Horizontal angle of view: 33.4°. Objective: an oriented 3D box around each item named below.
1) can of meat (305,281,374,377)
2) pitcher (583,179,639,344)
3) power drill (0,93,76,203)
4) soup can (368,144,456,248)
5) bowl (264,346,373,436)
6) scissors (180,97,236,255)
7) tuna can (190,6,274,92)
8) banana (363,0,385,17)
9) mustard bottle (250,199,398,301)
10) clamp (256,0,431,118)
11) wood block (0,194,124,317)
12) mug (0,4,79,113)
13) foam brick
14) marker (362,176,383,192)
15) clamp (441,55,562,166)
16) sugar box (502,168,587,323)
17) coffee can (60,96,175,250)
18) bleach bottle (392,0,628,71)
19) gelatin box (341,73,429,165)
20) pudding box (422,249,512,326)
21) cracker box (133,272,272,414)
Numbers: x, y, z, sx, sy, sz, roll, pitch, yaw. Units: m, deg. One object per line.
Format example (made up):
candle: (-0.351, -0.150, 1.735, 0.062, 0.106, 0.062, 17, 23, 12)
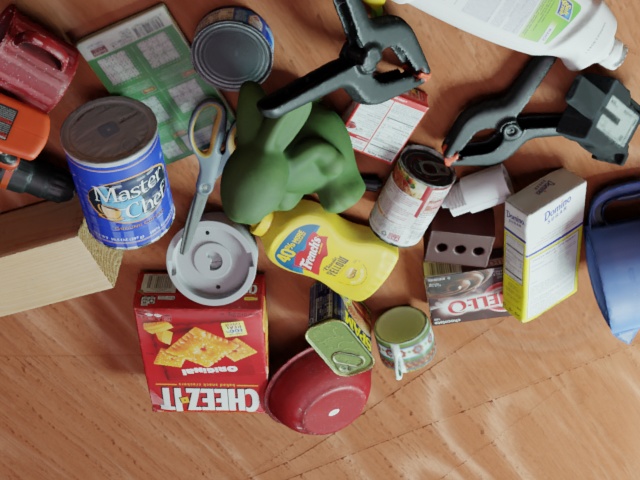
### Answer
can of meat: (0.026, 0.108, 1.351, 0.057, 0.084, 0.102, -23, 127, 21)
pitcher: (0.431, 0.011, 1.228, 0.243, 0.145, 0.149, -14, 143, 10)
power drill: (-0.339, -0.098, 1.141, 0.184, 0.057, 0.188, 20, 163, -17)
soup can: (0.103, -0.049, 1.216, 0.068, 0.068, 0.102, 16, 132, -12)
bowl: (0.008, 0.209, 1.423, 0.162, 0.055, 0.162, -16, 135, -17)
scissors: (-0.111, -0.069, 1.206, 0.096, 0.016, 0.202, -4, 125, -13)
tuna can: (-0.090, -0.199, 1.110, 0.086, 0.033, 0.086, 1, 133, 1)
banana: (-0.008, -0.272, 1.037, 0.197, 0.037, 0.070, 24, 128, -18)
mustard bottle: (-0.008, 0.002, 1.273, 0.191, 0.058, 0.096, 25, 129, -19)
clamp: (0.032, -0.176, 1.056, 0.209, 0.036, 0.165, 16, 106, -50)
wood block: (-0.351, 0.021, 1.284, 0.206, 0.090, 0.090, -14, 130, 16)
mug: (-0.295, -0.184, 1.089, 0.081, 0.093, 0.117, 29, 154, -29)
foam brick: (0.164, -0.005, 1.264, 0.078, 0.051, 0.053, 5, 133, -3)
marker: (0.012, -0.069, 1.233, 0.121, 0.020, 0.020, 5, 132, -2)
clamp: (0.205, -0.137, 1.152, 0.171, 0.039, 0.120, -22, 122, 12)
sugar box: (0.261, 0.008, 1.251, 0.093, 0.048, 0.176, -28, 134, -23)
coffee can: (-0.219, -0.072, 1.170, 0.103, 0.103, 0.140, 0, 140, 2)
bleach bottle: (0.193, -0.228, 1.047, 0.250, 0.068, 0.103, 24, 114, -21)
gelatin box: (0.066, -0.133, 1.166, 0.073, 0.030, 0.089, 19, 130, -17)
pudding box: (0.188, 0.059, 1.330, 0.113, 0.039, 0.090, -7, 132, 8)
cracker box: (-0.149, 0.139, 1.395, 0.164, 0.072, 0.214, 1, 133, 2)
